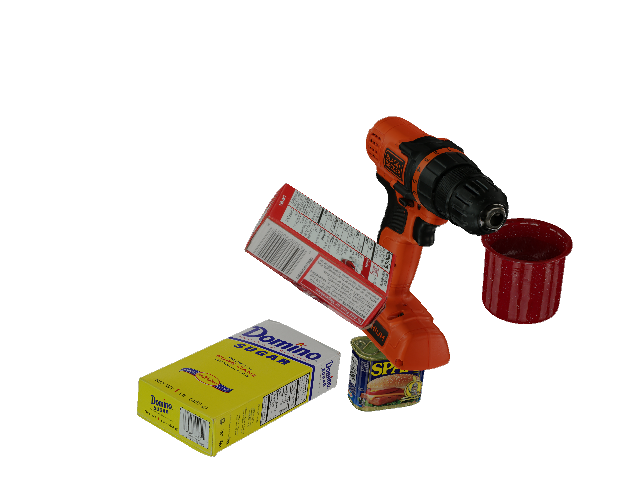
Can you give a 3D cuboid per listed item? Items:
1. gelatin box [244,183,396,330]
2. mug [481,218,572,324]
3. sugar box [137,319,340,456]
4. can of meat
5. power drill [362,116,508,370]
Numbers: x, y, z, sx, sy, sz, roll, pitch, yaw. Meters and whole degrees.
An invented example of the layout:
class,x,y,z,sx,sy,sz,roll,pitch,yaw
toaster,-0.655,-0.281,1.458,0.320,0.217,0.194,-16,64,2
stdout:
class,x,y,z,sx,sy,sz,roll,pitch,yaw
gelatin box,0.002,0.009,0.655,0.089,0.030,0.073,34,20,-5
mug,0.210,0.028,1.128,0.093,0.081,0.117,-5,31,-7
sugar box,-0.071,0.128,0.972,0.093,0.048,0.175,23,30,32
can of meat,0.088,0.173,1.404,0.102,0.084,0.057,-4,25,-20
power drill,0.085,0.009,0.874,0.057,0.188,0.185,-2,25,-23
